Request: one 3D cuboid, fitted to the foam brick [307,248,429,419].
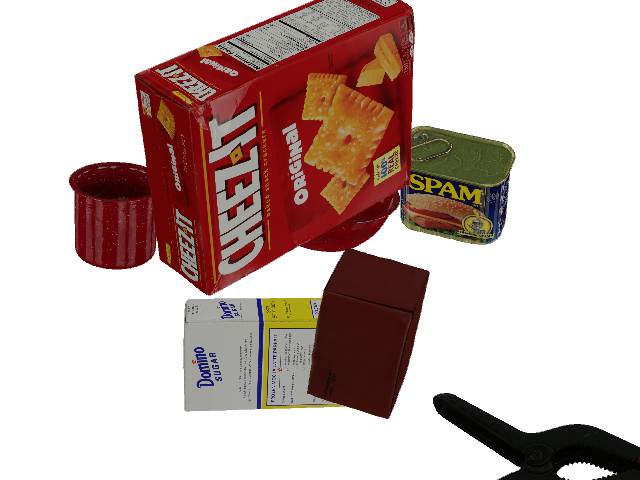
[{"bbox_3d":[0.027,0.053,0.620,0.053,0.078,0.051,16,32,10],"label":"foam brick"}]

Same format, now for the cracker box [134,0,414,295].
[{"bbox_3d":[-0.024,-0.078,0.799,0.213,0.164,0.072,-30,46,-32],"label":"cracker box"}]

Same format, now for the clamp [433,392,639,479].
[{"bbox_3d":[0.175,0.199,0.889,0.210,0.036,0.164,3,39,23],"label":"clamp"}]

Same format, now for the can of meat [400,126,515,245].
[{"bbox_3d":[0.121,-0.048,0.967,0.102,0.057,0.084,14,-40,18],"label":"can of meat"}]

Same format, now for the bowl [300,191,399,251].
[{"bbox_3d":[0.006,-0.032,1.195,0.162,0.055,0.162,4,27,-2],"label":"bowl"}]

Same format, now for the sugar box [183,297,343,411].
[{"bbox_3d":[-0.028,0.096,0.910,0.176,0.093,0.048,2,27,-5],"label":"sugar box"}]

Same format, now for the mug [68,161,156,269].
[{"bbox_3d":[-0.205,-0.029,1.084,0.093,0.081,0.117,5,27,-3],"label":"mug"}]
